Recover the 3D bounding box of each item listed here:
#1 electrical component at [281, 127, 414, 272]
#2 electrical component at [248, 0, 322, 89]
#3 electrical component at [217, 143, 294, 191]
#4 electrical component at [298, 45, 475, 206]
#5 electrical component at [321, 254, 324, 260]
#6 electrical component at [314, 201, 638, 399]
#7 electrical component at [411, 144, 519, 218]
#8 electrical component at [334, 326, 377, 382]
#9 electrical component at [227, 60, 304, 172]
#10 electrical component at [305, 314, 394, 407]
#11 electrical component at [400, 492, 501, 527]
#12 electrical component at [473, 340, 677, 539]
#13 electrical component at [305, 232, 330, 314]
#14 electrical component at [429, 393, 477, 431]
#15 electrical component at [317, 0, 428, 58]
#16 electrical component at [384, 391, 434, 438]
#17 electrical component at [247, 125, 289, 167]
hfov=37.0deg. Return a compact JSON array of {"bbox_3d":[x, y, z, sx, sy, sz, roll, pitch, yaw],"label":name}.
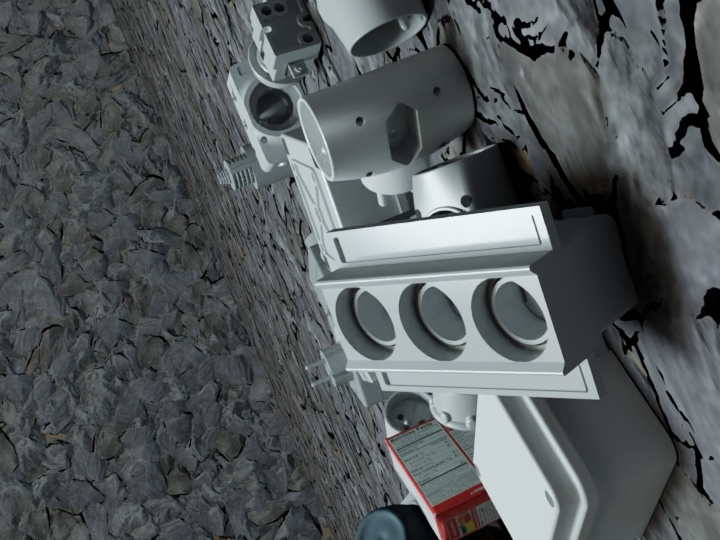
[{"bbox_3d":[-0.003,-0.047,0.726,0.109,0.056,0.108,-144,33,-71],"label":"electrical component"},{"bbox_3d":[-0.057,-0.165,0.793,0.066,0.048,0.055,65,162,15],"label":"electrical component"},{"bbox_3d":[-0.096,-0.100,1.021,0.043,0.081,0.043,158,90,-80],"label":"electrical component"},{"bbox_3d":[0.015,-0.065,0.542,0.079,0.077,0.043,78,165,-45],"label":"electrical component"},{"bbox_3d":[0.000,0.000,0.842,0.045,0.045,0.055,87,158,-60],"label":"electrical component"},{"bbox_3d":[0.048,0.010,0.453,0.121,0.063,0.078,-5,110,48],"label":"electrical component"},{"bbox_3d":[0.047,-0.014,0.529,0.079,0.044,0.077,-14,100,49],"label":"electrical component"},{"bbox_3d":[0.009,0.063,0.929,0.055,0.048,0.066,61,170,-2],"label":"electrical component"},{"bbox_3d":[-0.074,-0.136,0.921,0.056,0.050,0.089,162,85,-80],"label":"electrical component"},{"bbox_3d":[-0.013,0.084,0.990,0.047,0.076,0.083,-133,23,-63],"label":"electrical component"},{"bbox_3d":[0.067,0.203,0.830,0.051,0.080,0.080,-116,10,-51],"label":"electrical component"},{"bbox_3d":[0.096,0.089,0.508,0.113,0.057,0.078,84,161,-56],"label":"electrical component"},{"bbox_3d":[-0.023,-0.014,0.919,0.065,0.047,0.076,93,153,-66],"label":"electrical component"},{"bbox_3d":[0.065,0.062,0.650,0.048,0.048,0.062,-126,24,-52],"label":"electrical component"},{"bbox_3d":[-0.003,-0.148,0.559,0.079,0.043,0.077,120,127,-77],"label":"electrical component"},{"bbox_3d":[0.044,0.138,0.905,0.081,0.043,0.043,82,163,-52],"label":"electrical component"},{"bbox_3d":[-0.078,-0.126,0.980,0.043,0.043,0.062,-148,36,-73],"label":"electrical component"}]
